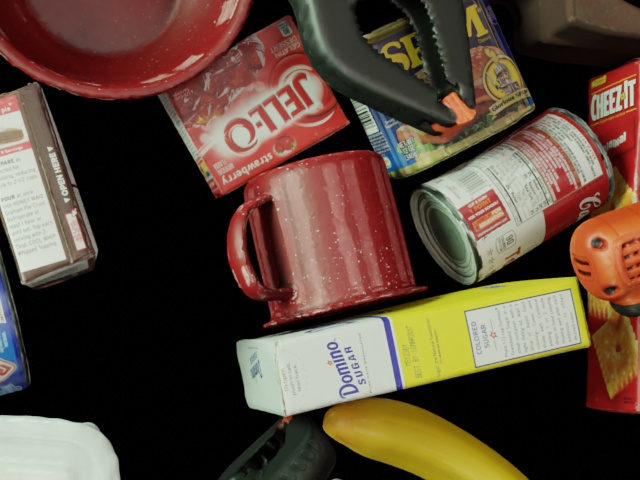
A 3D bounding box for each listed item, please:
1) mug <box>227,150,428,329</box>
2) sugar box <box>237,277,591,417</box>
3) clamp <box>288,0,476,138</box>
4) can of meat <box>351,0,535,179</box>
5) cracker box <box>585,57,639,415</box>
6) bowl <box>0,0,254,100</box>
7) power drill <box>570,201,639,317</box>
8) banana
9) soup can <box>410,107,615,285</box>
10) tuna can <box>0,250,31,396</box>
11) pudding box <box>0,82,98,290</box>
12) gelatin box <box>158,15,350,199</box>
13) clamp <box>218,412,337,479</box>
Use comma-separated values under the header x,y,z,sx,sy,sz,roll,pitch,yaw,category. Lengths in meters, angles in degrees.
x,y,z,sx,sy,sz,roll,pitch,yaw,category
-0.004,0.001,0.583,0.117,0.093,0.081,-8,83,-42,mug
0.049,0.057,0.595,0.176,0.093,0.048,-8,87,-17,sugar box
0.020,-0.152,0.576,0.164,0.036,0.210,-43,93,-18,clamp
0.067,-0.093,0.632,0.102,0.057,0.084,-27,96,-16,can of meat
0.255,0.003,0.669,0.164,0.072,0.214,4,84,-15,cracker box
-0.118,-0.151,0.584,0.162,0.055,0.162,1,85,-16,bowl
0.241,0.049,0.585,0.184,0.057,0.187,-18,98,-7,power drill
0.082,0.138,0.613,0.197,0.069,0.037,38,108,-13,banana
0.113,-0.026,0.633,0.102,0.069,0.068,-30,94,-15,soup can
-0.172,0.038,0.539,0.033,0.086,0.086,-14,89,-19,tuna can
-0.143,-0.023,0.538,0.039,0.114,0.090,-19,90,-15,pudding box
-0.038,-0.077,0.614,0.089,0.030,0.073,-30,94,-16,gelatin box
-0.031,0.138,0.542,0.039,0.120,0.171,57,40,-14,clamp
